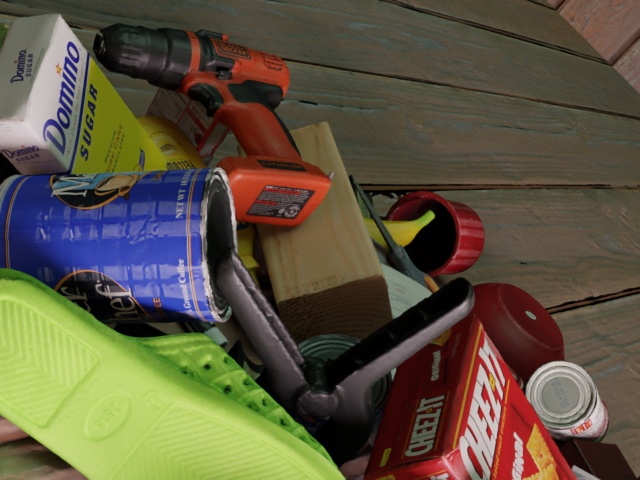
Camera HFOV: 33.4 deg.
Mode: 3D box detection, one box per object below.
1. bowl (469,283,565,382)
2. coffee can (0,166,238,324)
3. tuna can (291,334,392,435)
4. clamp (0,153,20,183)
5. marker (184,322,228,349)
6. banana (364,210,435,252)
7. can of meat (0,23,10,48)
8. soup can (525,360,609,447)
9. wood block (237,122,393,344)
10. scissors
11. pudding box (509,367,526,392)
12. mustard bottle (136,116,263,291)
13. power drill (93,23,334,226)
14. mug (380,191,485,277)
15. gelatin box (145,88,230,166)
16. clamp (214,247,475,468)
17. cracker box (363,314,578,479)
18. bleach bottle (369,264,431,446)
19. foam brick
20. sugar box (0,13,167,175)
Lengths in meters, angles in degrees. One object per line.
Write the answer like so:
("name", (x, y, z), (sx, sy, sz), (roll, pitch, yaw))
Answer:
("bowl", (0.207, 0.098, 1.136), (0.162, 0.055, 0.162), (32, 27, -19))
("coffee can", (-0.132, 0.005, 0.702), (0.140, 0.103, 0.102), (-2, 29, 7))
("tuna can", (0.012, 0.116, 0.832), (0.086, 0.034, 0.086), (4, 44, -4))
("clamp", (-0.217, -0.080, 0.793), (0.039, 0.120, 0.171), (25, 18, 14))
("marker", (-0.115, 0.040, 0.839), (0.121, 0.020, 0.020), (50, 28, 18))
("banana", (0.018, -0.029, 1.075), (0.197, 0.069, 0.037), (21, -6, -21))
("can of meat", (-0.264, -0.113, 0.805), (0.057, 0.084, 0.101), (46, 27, 11))
("soup can", (0.237, 0.161, 1.022), (0.068, 0.068, 0.102), (57, 5, 30))
("wood block", (-0.005, 0.001, 0.926), (0.206, 0.090, 0.091), (-107, -178, -47))
("scissors", (0.079, 0.034, 1.032), (0.201, 0.016, 0.096), (50, 30, -35))
("pudding box", (0.151, 0.142, 1.012), (0.090, 0.039, 0.113), (43, 27, 3))
("mustard bottle", (-0.109, -0.020, 0.895), (0.096, 0.058, 0.192), (-12, 57, -53))
("power drill", (-0.082, -0.100, 0.872), (0.184, 0.057, 0.188), (4, 48, -37))
("mug", (0.116, -0.006, 1.155), (0.117, 0.093, 0.081), (13, 4, 32))
("gelatin box", (-0.122, -0.106, 0.974), (0.030, 0.089, 0.073), (-16, 60, -48))
("clamp", (-0.011, 0.091, 0.705), (0.164, 0.210, 0.036), (14, 34, -14))
("cracker box", (0.128, 0.187, 0.782), (0.213, 0.072, 0.164), (57, 29, -20))
("bleach bottle", (0.067, 0.130, 0.896), (0.102, 0.068, 0.251), (28, 31, -22))
("foam brick", (0.254, 0.226, 1.007), (0.078, 0.051, 0.053), (16, 37, -41))
("sugar box", (-0.173, -0.070, 0.773), (0.176, 0.048, 0.093), (62, 32, -55))
